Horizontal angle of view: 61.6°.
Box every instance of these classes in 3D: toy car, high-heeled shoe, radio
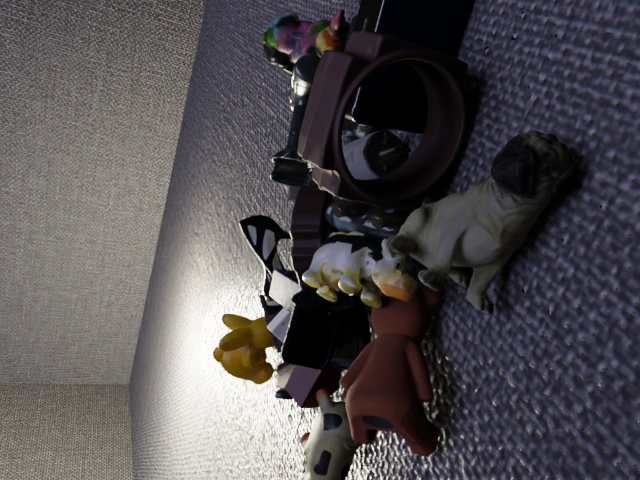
[{"bbox_3d":[0.052,-0.217,0.935,0.202,0.056,0.073,-140,59,-65],"label":"toy car"},{"bbox_3d":[-0.128,0.066,1.140,0.086,0.145,0.248,53,128,58],"label":"high-heeled shoe"},{"bbox_3d":[-0.026,0.251,0.978,0.202,0.053,0.089,-20,61,58],"label":"toy car"},{"bbox_3d":[0.115,-0.266,0.735,0.073,0.131,0.229,-131,53,-59],"label":"radio"}]

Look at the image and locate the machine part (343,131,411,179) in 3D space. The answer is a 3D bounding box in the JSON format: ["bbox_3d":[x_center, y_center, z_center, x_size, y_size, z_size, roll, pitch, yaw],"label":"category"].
[{"bbox_3d":[0.062,-0.122,0.869,0.243,0.079,0.079,176,100,-65],"label":"machine part"}]

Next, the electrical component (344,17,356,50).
[{"bbox_3d":[0.096,-0.276,0.798,0.058,0.115,0.134,43,124,58],"label":"electrical component"}]

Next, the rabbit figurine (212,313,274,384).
[{"bbox_3d":[-0.145,0.212,1.160,0.173,0.162,0.122,-38,34,33],"label":"rabbit figurine"}]

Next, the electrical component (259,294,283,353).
[{"bbox_3d":[-0.079,0.159,1.053,0.075,0.048,0.119,82,169,-79],"label":"electrical component"}]

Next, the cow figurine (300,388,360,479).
[{"bbox_3d":[0.018,0.342,0.832,0.127,0.085,0.194,-121,46,-61],"label":"cow figurine"}]

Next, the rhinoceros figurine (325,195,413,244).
[{"bbox_3d":[0.073,-0.034,0.790,0.191,0.112,0.073,23,133,51],"label":"rhinoceros figurine"}]

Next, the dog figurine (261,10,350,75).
[{"bbox_3d":[-0.010,-0.364,0.988,0.219,0.191,0.108,-132,59,-78],"label":"dog figurine"}]

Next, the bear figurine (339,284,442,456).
[{"bbox_3d":[0.099,0.155,0.698,0.131,0.120,0.196,66,-147,-41],"label":"bear figurine"}]

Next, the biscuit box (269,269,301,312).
[{"bbox_3d":[-0.033,0.104,1.024,0.203,0.063,0.059,21,102,64],"label":"biscuit box"}]

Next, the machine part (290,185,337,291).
[{"bbox_3d":[-0.002,-0.003,0.894,0.179,0.056,0.179,-2,-90,-77],"label":"machine part"}]

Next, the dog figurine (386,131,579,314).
[{"bbox_3d":[0.178,-0.040,0.602,0.190,0.121,0.172,-60,34,14],"label":"dog figurine"}]

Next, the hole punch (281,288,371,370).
[{"bbox_3d":[0.018,0.135,0.785,0.142,0.092,0.115,-5,67,53],"label":"hole punch"}]

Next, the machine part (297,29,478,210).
[{"bbox_3d":[0.086,-0.145,0.679,0.087,0.201,0.201,42,121,58],"label":"machine part"}]

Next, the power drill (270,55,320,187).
[{"bbox_3d":[-0.032,-0.203,0.967,0.232,0.086,0.207,115,171,-71],"label":"power drill"}]

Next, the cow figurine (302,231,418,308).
[{"bbox_3d":[0.061,0.032,0.692,0.168,0.068,0.098,1,58,45],"label":"cow figurine"}]
